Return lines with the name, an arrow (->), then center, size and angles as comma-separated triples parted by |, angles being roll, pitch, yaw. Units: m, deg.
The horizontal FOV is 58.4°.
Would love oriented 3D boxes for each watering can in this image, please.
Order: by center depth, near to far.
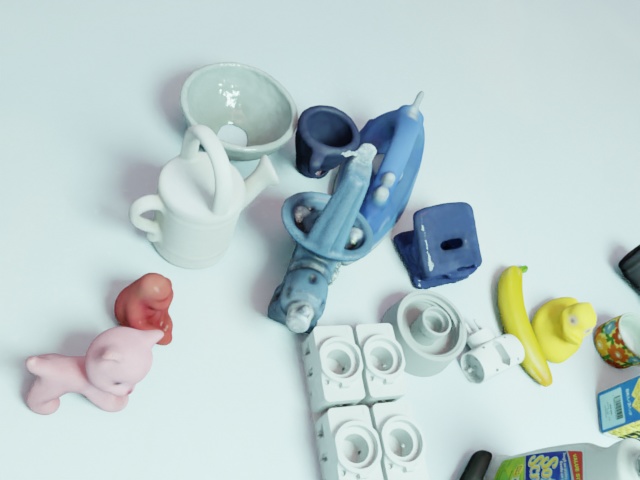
watering can -> -0.132, -0.058, 0.669 | 0.101, 0.194, 0.173 | 42, 54, 8

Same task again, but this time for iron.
iron -> 0.093, -0.095, 0.813 | 0.119, 0.141, 0.258 | 25, 53, -5

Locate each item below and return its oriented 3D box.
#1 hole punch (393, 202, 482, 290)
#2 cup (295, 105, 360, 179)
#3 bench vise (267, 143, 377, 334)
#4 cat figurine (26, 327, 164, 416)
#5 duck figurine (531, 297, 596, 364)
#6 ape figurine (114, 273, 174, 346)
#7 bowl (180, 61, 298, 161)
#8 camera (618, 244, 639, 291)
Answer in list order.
hole punch -> 0.177, 0.007, 0.813 | 0.109, 0.091, 0.101 | -11, 63, -27
cup -> -0.002, -0.122, 0.823 | 0.092, 0.095, 0.118 | 23, 54, -6
bench vise -> 0.018, 0.004, 0.672 | 0.122, 0.219, 0.207 | 7, 57, -17
cat figurine -> -0.222, 0.124, 0.565 | 0.128, 0.117, 0.067 | 2, 58, -20
duck figurine -> 0.356, 0.117, 0.816 | 0.077, 0.086, 0.105 | 33, 53, 1
ape figurine -> -0.186, 0.068, 0.631 | 0.076, 0.092, 0.078 | 29, 53, -1
bowl -> -0.120, -0.171, 0.821 | 0.168, 0.074, 0.167 | 10, 56, -15
camera -> 0.570, 0.058, 0.928 | 0.143, 0.100, 0.136 | -34, 75, -34
